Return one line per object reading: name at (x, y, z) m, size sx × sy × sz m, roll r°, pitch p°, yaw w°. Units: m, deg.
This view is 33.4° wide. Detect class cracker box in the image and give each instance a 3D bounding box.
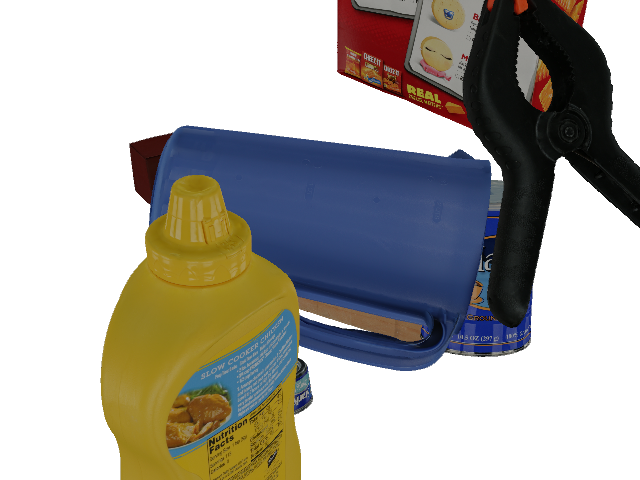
cracker box at (0.095, -0.186, 0.713) m, size 0.164 × 0.214 × 0.072 m, roll 27°, pitch 50°, yaw 26°

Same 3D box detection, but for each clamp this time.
clamp at (0.111, -0.043, 0.537) m, size 0.120 × 0.171 × 0.039 m, roll -28°, pitch 2°, yaw -21°

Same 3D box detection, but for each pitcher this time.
pitcher at (-0.001, -0.005, 0.793) m, size 0.243 × 0.145 × 0.149 m, roll 10°, pitch 16°, yaw 2°

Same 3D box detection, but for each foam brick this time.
foam brick at (-0.140, -0.072, 1.041) m, size 0.078 × 0.053 × 0.051 m, roll -17°, pitch 30°, yaw -22°

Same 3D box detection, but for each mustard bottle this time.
mustard bottle at (-0.048, 0.060, 0.448) m, size 0.058 × 0.192 × 0.096 m, roll 25°, pitch 39°, yaw 32°

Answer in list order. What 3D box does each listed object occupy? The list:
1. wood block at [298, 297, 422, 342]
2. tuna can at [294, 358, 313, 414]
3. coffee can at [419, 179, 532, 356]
wood block at (0.057, 0.038, 1.148) m, size 0.206 × 0.091 × 0.090 m, roll 16°, pitch 29°, yaw 27°
tuna can at (-0.051, 0.134, 0.969) m, size 0.086 × 0.034 × 0.086 m, roll -8°, pitch 12°, yaw 2°
coffee can at (0.143, 0.022, 0.972) m, size 0.103 × 0.140 × 0.103 m, roll 0°, pitch 15°, yaw 0°
